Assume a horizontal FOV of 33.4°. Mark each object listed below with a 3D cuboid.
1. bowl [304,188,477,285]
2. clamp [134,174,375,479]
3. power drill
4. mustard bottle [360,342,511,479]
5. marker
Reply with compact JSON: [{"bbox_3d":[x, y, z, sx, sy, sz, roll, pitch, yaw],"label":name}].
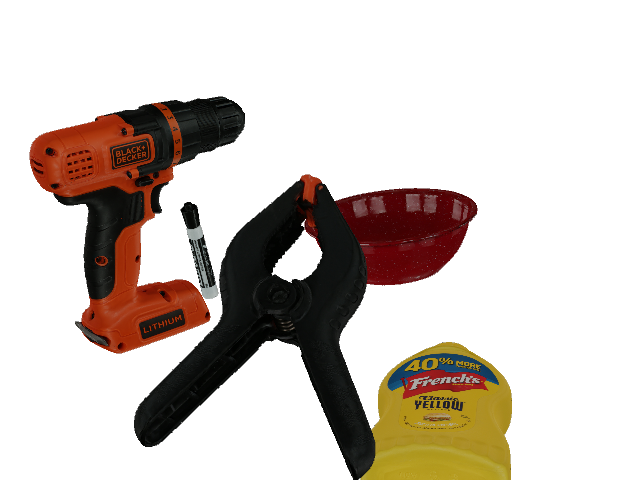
[{"bbox_3d":[0.068,0.000,0.996,0.162,0.055,0.162,-7,18,2],"label":"bowl"},{"bbox_3d":[-0.011,0.044,0.553,0.120,0.171,0.039,17,-28,11],"label":"clamp"},{"bbox_3d":[-0.135,-0.016,0.857,0.184,0.188,0.057,-18,25,-34],"label":"power drill"},{"bbox_3d":[0.087,0.122,0.759,0.096,0.058,0.191,-1,19,11],"label":"mustard bottle"},{"bbox_3d":[-0.136,0.011,1.203,0.020,0.121,0.020,-8,29,4],"label":"marker"}]
